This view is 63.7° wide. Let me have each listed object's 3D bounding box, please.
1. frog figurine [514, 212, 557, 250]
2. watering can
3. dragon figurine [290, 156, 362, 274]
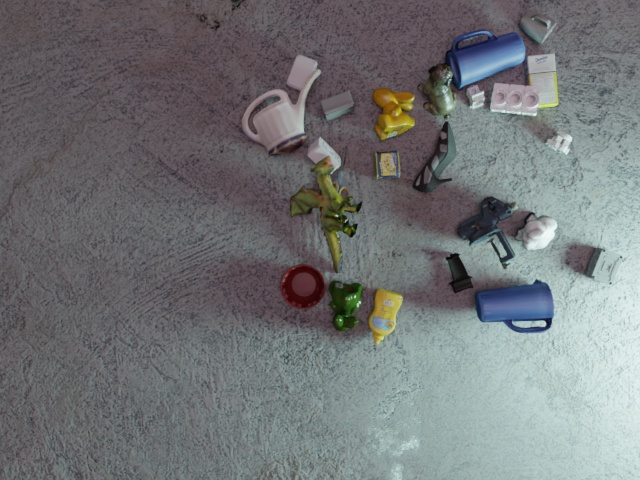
[{"bbox_3d":[0.742,-0.024,1.743,0.137,0.160,0.122,-38,93,4],"label":"frog figurine"},{"bbox_3d":[-0.112,-0.424,1.778,0.345,0.105,0.224,-25,91,21],"label":"watering can"},{"bbox_3d":[0.005,-0.091,1.799,0.244,0.124,0.403,22,115,19],"label":"dragon figurine"}]
